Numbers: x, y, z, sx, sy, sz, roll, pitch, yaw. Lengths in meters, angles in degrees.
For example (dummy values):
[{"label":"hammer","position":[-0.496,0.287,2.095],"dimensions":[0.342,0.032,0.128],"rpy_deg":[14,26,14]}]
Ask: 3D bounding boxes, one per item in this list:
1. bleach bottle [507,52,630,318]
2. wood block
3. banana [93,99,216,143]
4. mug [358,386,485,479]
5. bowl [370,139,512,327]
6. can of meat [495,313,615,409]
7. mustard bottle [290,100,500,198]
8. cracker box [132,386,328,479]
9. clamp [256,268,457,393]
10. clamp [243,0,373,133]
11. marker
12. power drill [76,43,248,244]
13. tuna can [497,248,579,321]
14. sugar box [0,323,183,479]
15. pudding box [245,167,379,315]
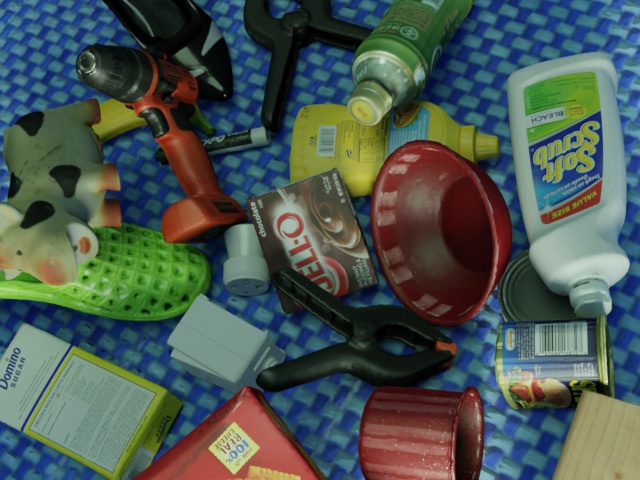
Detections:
[{"label":"bleach bottle","position":[0.219,-0.046,0.903],"dimensions":[0.103,0.068,0.251],"rpy_deg":[-10,51,13]},{"label":"wood block","position":[0.205,0.229,0.783],"dimensions":[0.090,0.090,0.206],"rpy_deg":[16,70,23]},{"label":"banana","position":[-0.209,-0.118,1.113],"dimensions":[0.198,0.037,0.069],"rpy_deg":[-15,60,9]},{"label":"mug","position":[0.082,0.172,0.859],"dimensions":[0.082,0.093,0.117],"rpy_deg":[1,101,23]},{"label":"bowl","position":[0.113,-0.009,0.919],"dimensions":[0.055,0.162,0.162],"rpy_deg":[-12,53,-34]},{"label":"can of meat","position":[0.188,0.099,0.847],"dimensions":[0.084,0.102,0.057],"rpy_deg":[-3,63,18]},{"label":"mustard bottle","position":[0.071,-0.084,0.998],"dimensions":[0.192,0.058,0.096],"rpy_deg":[-1,65,17]},{"label":"cracker box","position":[-0.050,0.245,0.815],"dimensions":[0.164,0.072,0.214],"rpy_deg":[-39,76,-1]},{"label":"clamp","position":[0.029,0.078,0.916],"dimensions":[0.171,0.039,0.120],"rpy_deg":[4,58,-9]},{"label":"clamp","position":[-0.011,-0.219,1.102],"dimensions":[0.164,0.036,0.210],"rpy_deg":[-23,58,1]},{"label":"marker","position":[-0.110,-0.095,1.081],"dimensions":[0.121,0.020,0.020],"rpy_deg":[-10,62,12]},{"label":"power drill","position":[-0.143,-0.091,0.991],"dimensions":[0.057,0.184,0.188],"rpy_deg":[-25,82,20]},{"label":"tuna can","position":[0.196,0.049,0.908],"dimensions":[0.086,0.033,0.086],"rpy_deg":[-7,63,14]},{"label":"sugar box","position":[-0.223,0.151,0.980],"dimensions":[0.176,0.048,0.093],"rpy_deg":[20,72,28]},{"label":"pudding box","position":[-0.006,0.001,0.964],"dimensions":[0.090,0.039,0.113],"rpy_deg":[-19,90,7]}]
